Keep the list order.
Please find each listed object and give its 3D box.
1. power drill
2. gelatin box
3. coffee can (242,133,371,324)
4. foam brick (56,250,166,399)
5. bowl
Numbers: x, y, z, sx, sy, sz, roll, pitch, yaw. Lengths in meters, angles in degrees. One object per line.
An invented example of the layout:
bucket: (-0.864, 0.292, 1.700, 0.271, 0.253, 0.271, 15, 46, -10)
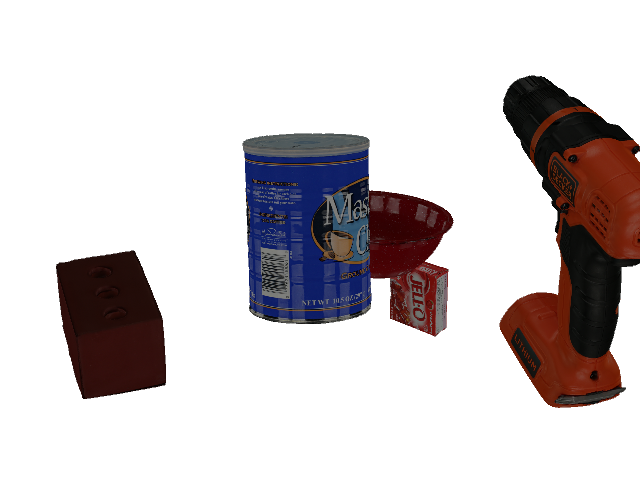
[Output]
power drill: (0.162, 0.002, 0.711, 0.057, 0.188, 0.184, -9, 36, -10)
gelatin box: (0.125, 0.069, 1.365, 0.073, 0.089, 0.030, 20, 34, 37)
coffee can: (-0.010, -0.013, 0.874, 0.103, 0.140, 0.103, -1, 12, 0)
foam brick: (-0.131, 0.051, 0.662, 0.053, 0.051, 0.078, -10, 35, -19)
bowl: (0.055, -0.002, 1.106, 0.162, 0.055, 0.162, 2, 20, -1)
